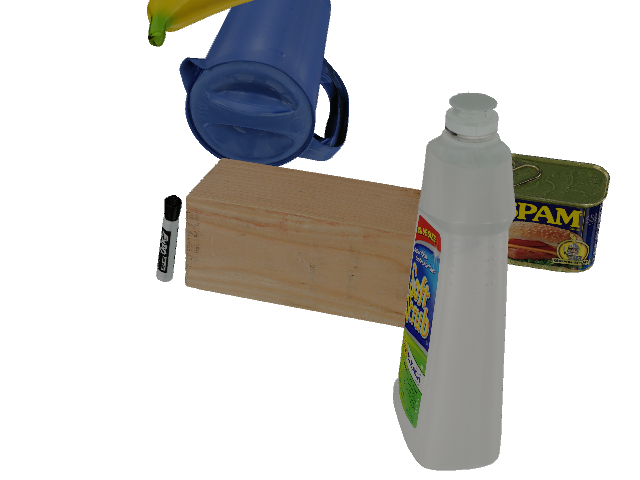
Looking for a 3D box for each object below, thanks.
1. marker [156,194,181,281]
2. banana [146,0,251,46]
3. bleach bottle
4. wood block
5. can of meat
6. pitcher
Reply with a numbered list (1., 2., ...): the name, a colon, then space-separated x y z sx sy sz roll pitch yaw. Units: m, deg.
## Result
1. marker: -0.167 -0.002 1.174 0.020 0.121 0.020 8 43 -7
2. banana: -0.040 -0.176 0.729 0.197 0.070 0.037 -24 -33 -22
3. bleach bottle: 0.088 0.024 0.690 0.068 0.251 0.102 -4 30 -6
4. wood block: -0.002 0.001 0.904 0.206 0.090 0.090 10 27 12
5. can of meat: 0.195 -0.022 0.934 0.102 0.084 0.057 9 43 16
6. pitcher: -0.047 -0.193 1.155 0.145 0.149 0.242 -5 40 15
